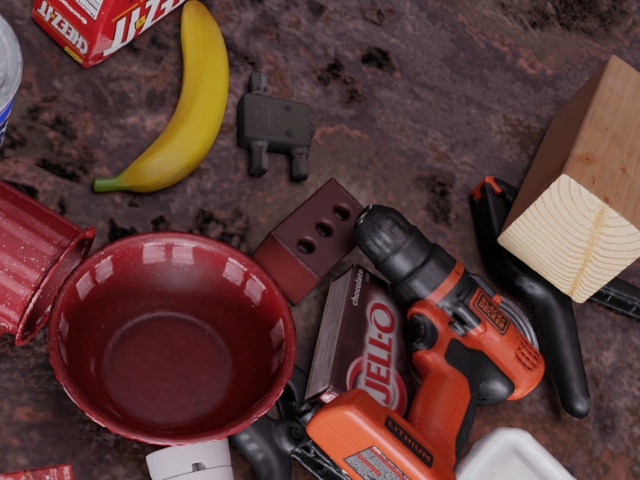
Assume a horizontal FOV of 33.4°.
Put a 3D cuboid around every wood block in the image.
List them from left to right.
[{"bbox_3d":[0.235,-0.057,0.901,0.090,0.091,0.205,37,43,-3],"label":"wood block"}]

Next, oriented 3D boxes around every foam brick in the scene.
[{"bbox_3d":[-0.005,0.001,0.819,0.053,0.051,0.078,45,57,2],"label":"foam brick"}]

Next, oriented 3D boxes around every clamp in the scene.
[{"bbox_3d":[-0.014,0.145,0.756,0.120,0.039,0.171,0,64,-42],"label":"clamp"},{"bbox_3d":[0.196,0.038,0.897,0.210,0.036,0.164,46,52,4],"label":"clamp"}]

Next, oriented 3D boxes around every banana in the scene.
[{"bbox_3d":[-0.107,-0.107,0.834,0.069,0.037,0.197,28,58,-11],"label":"banana"}]

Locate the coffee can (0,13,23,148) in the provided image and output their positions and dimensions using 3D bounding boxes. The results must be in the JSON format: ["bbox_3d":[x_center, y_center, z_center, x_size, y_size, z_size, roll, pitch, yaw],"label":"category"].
[{"bbox_3d":[-0.256,-0.085,0.696,0.102,0.140,0.103,10,63,-20],"label":"coffee can"}]

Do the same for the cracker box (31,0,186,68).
[{"bbox_3d":[-0.115,-0.239,0.789,0.072,0.214,0.164,46,57,0],"label":"cracker box"}]

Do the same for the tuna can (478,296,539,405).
[{"bbox_3d":[0.129,0.087,0.848,0.086,0.034,0.086,10,63,-20],"label":"tuna can"}]

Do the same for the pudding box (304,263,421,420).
[{"bbox_3d":[0.042,0.087,0.789,0.090,0.039,0.113,32,47,-24],"label":"pudding box"}]

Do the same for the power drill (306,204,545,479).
[{"bbox_3d":[0.065,0.083,0.742,0.184,0.057,0.187,44,47,-7],"label":"power drill"}]

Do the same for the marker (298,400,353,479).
[{"bbox_3d":[0.026,0.160,0.738,0.020,0.020,0.121,-40,92,-33],"label":"marker"}]

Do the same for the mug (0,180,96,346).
[{"bbox_3d":[-0.213,0.019,0.700,0.081,0.093,0.117,31,69,-1],"label":"mug"}]

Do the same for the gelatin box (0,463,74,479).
[{"bbox_3d":[-0.185,0.189,0.662,0.073,0.030,0.089,-5,68,-25],"label":"gelatin box"}]

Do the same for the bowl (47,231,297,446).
[{"bbox_3d":[-0.099,0.073,0.712,0.162,0.055,0.162,6,54,-9],"label":"bowl"}]
